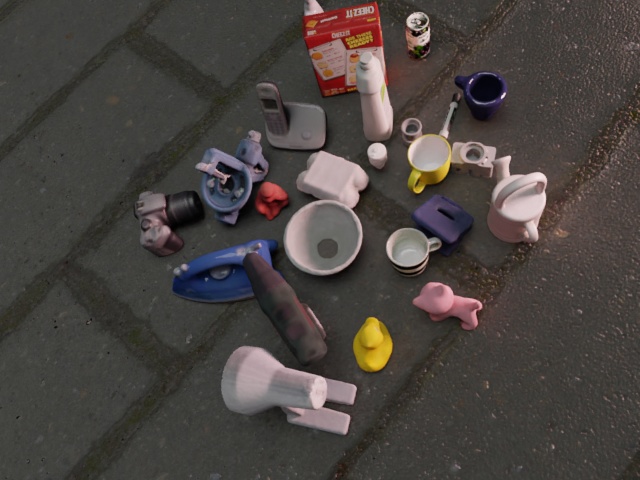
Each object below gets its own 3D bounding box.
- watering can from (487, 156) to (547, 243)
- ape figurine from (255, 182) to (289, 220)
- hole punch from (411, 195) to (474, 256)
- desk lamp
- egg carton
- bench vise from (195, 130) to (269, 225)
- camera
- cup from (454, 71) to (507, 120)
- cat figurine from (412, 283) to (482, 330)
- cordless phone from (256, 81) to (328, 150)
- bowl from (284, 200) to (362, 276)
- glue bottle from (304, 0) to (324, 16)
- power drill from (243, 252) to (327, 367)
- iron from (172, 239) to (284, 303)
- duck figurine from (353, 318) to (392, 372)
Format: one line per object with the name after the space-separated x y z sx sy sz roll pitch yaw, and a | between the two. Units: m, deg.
0.377 -0.081 1.107 0.101 0.194 0.172 -38 66 -5 | watering can
-0.110 -0.097 1.266 0.077 0.092 0.076 -7 67 9 | ape figurine
0.249 -0.040 1.173 0.108 0.091 0.101 36 79 22 | hole punch
-0.052 0.274 1.041 0.202 0.214 0.118 8 70 14 | desk lamp
0.028 -0.131 1.265 0.150 0.069 0.107 23 75 19 | egg carton
-0.202 -0.160 1.240 0.121 0.220 0.207 3 69 13 | bench vise
-0.338 -0.055 1.290 0.136 0.101 0.143 -16 66 5 | camera
0.347 -0.313 1.260 0.117 0.095 0.092 29 77 20 | cup
0.245 0.119 1.096 0.127 0.118 0.067 11 71 15 | cat figurine
-0.064 -0.283 1.280 0.147 0.185 0.094 3 69 13 | cordless phone
0.011 0.004 1.211 0.167 0.075 0.167 -4 68 10 | bowl
-0.016 -0.543 1.381 0.037 0.173 0.078 5 70 13 | glue bottle
-0.059 0.144 1.097 0.075 0.209 0.229 -35 66 -3 | power drill
-0.214 0.061 1.197 0.258 0.142 0.118 -15 66 5 | iron
0.099 0.200 1.110 0.077 0.086 0.104 3 69 13 | duck figurine
